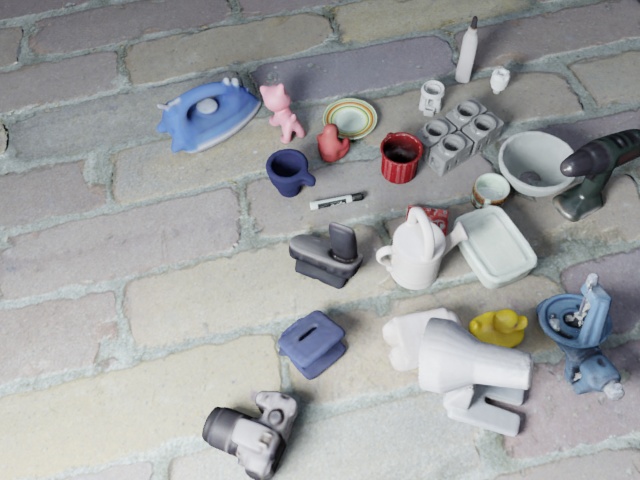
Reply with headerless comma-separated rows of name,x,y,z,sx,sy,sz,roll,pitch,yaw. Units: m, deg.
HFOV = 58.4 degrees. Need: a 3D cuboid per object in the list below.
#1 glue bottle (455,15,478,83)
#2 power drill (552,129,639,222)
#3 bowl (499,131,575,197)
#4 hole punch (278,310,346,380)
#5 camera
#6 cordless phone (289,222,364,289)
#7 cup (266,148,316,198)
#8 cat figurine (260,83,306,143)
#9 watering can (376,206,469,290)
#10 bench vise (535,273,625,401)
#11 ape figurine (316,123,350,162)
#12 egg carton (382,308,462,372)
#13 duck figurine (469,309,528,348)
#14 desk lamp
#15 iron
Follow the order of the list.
glue bottle,0.362,-0.470,1.392,0.037,0.173,0.078,8,59,7
power drill,0.552,-0.131,1.160,0.230,0.208,0.075,-28,62,-14
bowl,0.469,-0.154,1.255,0.167,0.075,0.167,-1,59,1
hole punch,-0.018,0.186,1.055,0.109,0.091,0.101,-37,64,-19
camera,-0.122,0.317,0.973,0.136,0.101,0.143,18,61,12
cordless phone,0.010,0.004,1.109,0.147,0.185,0.094,17,61,12
cup,-0.057,-0.132,1.246,0.117,0.095,0.092,28,64,18
cat figurine,-0.088,-0.310,1.342,0.067,0.118,0.127,-28,62,-14
watering can,0.196,0.005,1.097,0.173,0.194,0.100,-32,63,-16
bench vise,0.471,0.158,0.981,0.122,0.220,0.207,-32,63,-16
ape figurine,0.027,-0.228,1.304,0.077,0.092,0.076,27,63,17
egg carton,0.195,0.185,1.061,0.150,0.069,0.107,-11,59,-4
duck figurine,0.334,0.158,1.064,0.104,0.086,0.077,1,59,2
desk lamp,0.257,0.224,0.951,0.203,0.214,0.118,14,60,10
iron,-0.256,-0.314,1.335,0.259,0.141,0.118,-31,63,-16
